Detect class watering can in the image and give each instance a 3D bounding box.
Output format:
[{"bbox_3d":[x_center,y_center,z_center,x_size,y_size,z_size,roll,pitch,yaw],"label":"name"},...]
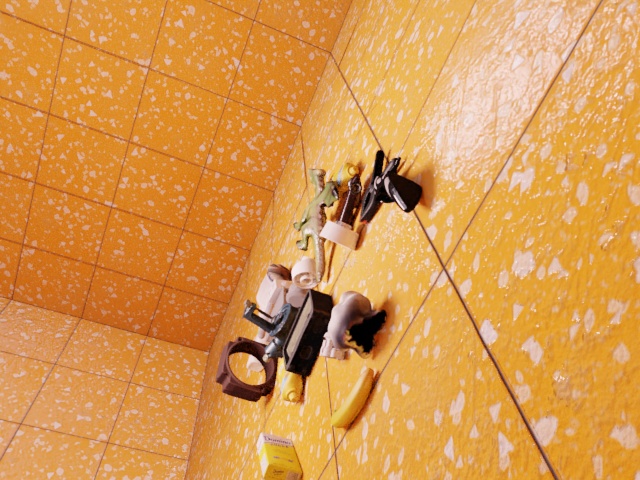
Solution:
[{"bbox_3d":[-0.199,0.235,2.115,0.354,0.104,0.221,-100,33,-65],"label":"watering can"}]

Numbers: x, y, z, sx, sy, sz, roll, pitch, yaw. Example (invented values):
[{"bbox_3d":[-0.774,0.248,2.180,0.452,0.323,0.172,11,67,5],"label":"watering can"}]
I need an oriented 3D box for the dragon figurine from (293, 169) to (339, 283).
[{"bbox_3d":[0.005,-0.085,1.684,0.420,0.122,0.237,-105,27,-45],"label":"dragon figurine"}]

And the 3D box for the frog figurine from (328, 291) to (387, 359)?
[{"bbox_3d":[0.064,0.177,1.151,0.161,0.123,0.136,-148,57,-65],"label":"frog figurine"}]
